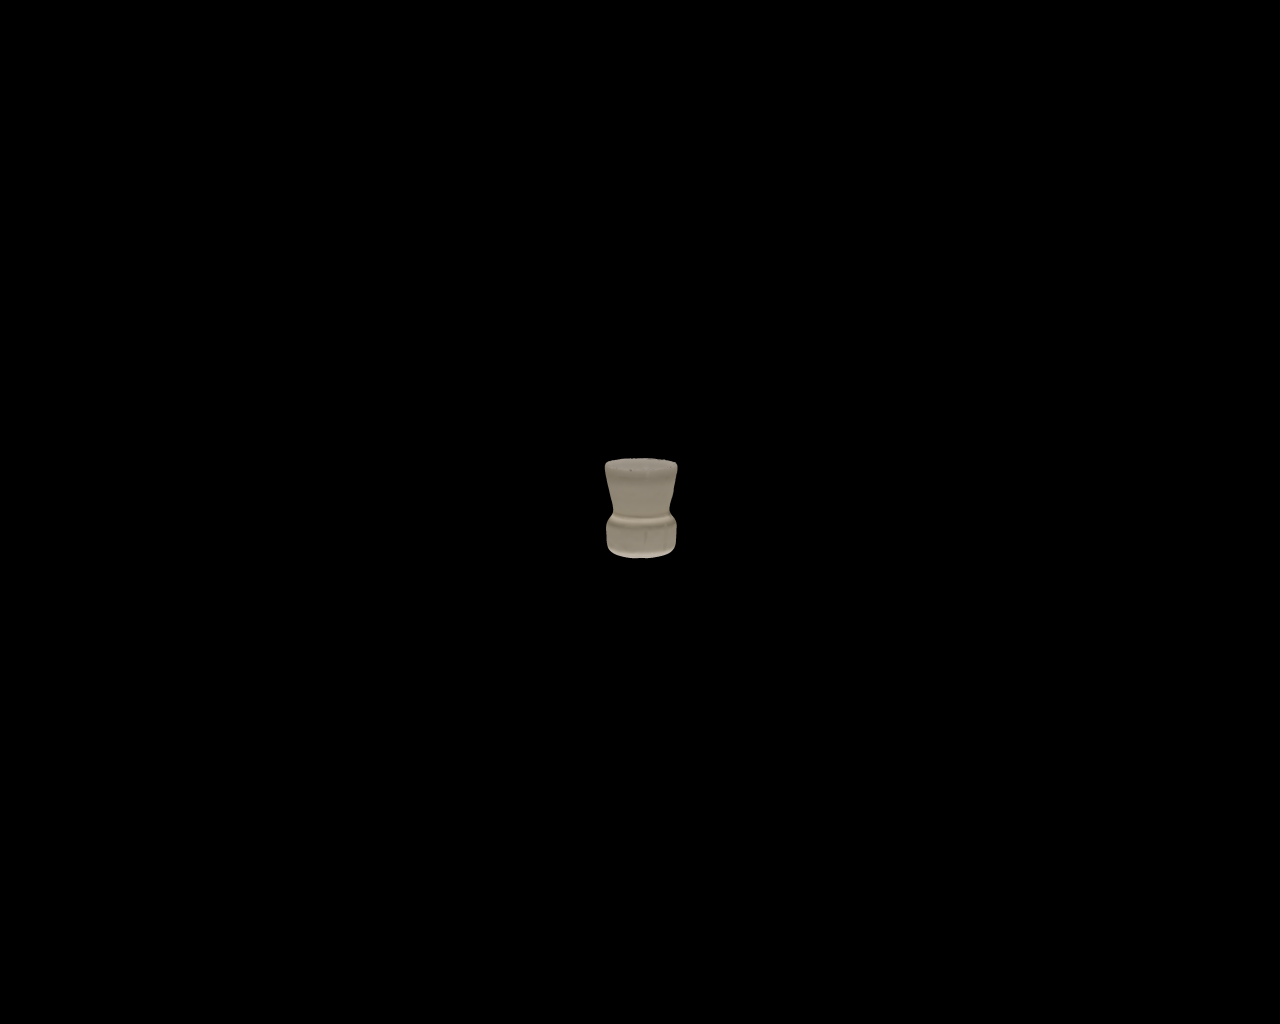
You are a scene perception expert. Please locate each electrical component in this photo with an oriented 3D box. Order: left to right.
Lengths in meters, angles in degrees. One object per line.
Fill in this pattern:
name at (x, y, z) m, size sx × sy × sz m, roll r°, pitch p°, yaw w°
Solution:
electrical component at (0.001, -0.003, 0.650) m, size 0.045 × 0.055 × 0.045 m, roll 0°, pitch 11°, yaw 0°
